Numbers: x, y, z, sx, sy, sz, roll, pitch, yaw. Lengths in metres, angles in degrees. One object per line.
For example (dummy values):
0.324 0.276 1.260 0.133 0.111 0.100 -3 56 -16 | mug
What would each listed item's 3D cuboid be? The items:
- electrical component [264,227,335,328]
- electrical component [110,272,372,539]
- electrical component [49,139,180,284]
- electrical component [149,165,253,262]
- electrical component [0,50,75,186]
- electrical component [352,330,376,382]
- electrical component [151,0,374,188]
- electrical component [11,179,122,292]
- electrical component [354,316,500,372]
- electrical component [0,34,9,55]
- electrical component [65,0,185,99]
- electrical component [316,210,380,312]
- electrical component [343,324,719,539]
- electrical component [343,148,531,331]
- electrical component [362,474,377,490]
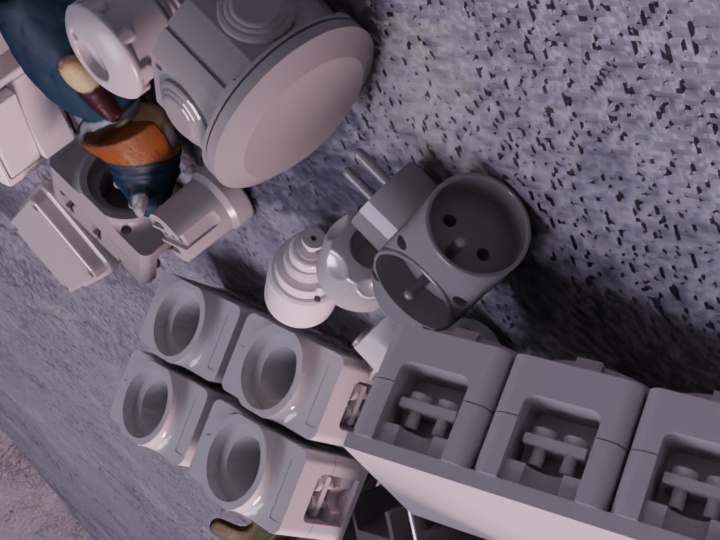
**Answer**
-0.028 0.001 0.566 0.040 0.040 0.078 42 156 11 | electrical component
-0.073 0.077 0.660 0.060 0.105 0.186 21 180 -45 | electrical component
-0.150 -0.045 0.686 0.089 0.050 0.055 44 156 8 | electrical component
-0.090 -0.032 0.608 0.040 0.046 0.040 41 160 19 | electrical component
-0.238 -0.104 0.727 0.061 0.062 0.096 33 153 28 | electrical component
0.021 0.058 0.579 0.061 0.035 0.035 45 156 10 | electrical component
-0.038 -0.075 0.417 0.051 0.080 0.080 46 157 16 | electrical component
-0.205 -0.033 0.789 0.078 0.057 0.113 52 156 -11 | electrical component
0.043 0.045 0.510 0.077 0.043 0.079 47 157 2 | electrical component
-0.281 -0.154 0.665 0.109 0.109 0.056 30 154 34 | electrical component
-0.096 -0.110 0.479 0.048 0.062 0.048 37 155 21 | electrical component
0.000 0.000 0.514 0.043 0.043 0.062 44 158 6 | electrical component
0.084 0.074 0.412 0.150 0.061 0.089 13 157 28 | electrical component
0.023 -0.018 0.445 0.079 0.044 0.077 46 156 4 | electrical component
-0.013 0.138 0.739 0.055 0.055 0.047 42 152 13 | electrical component
